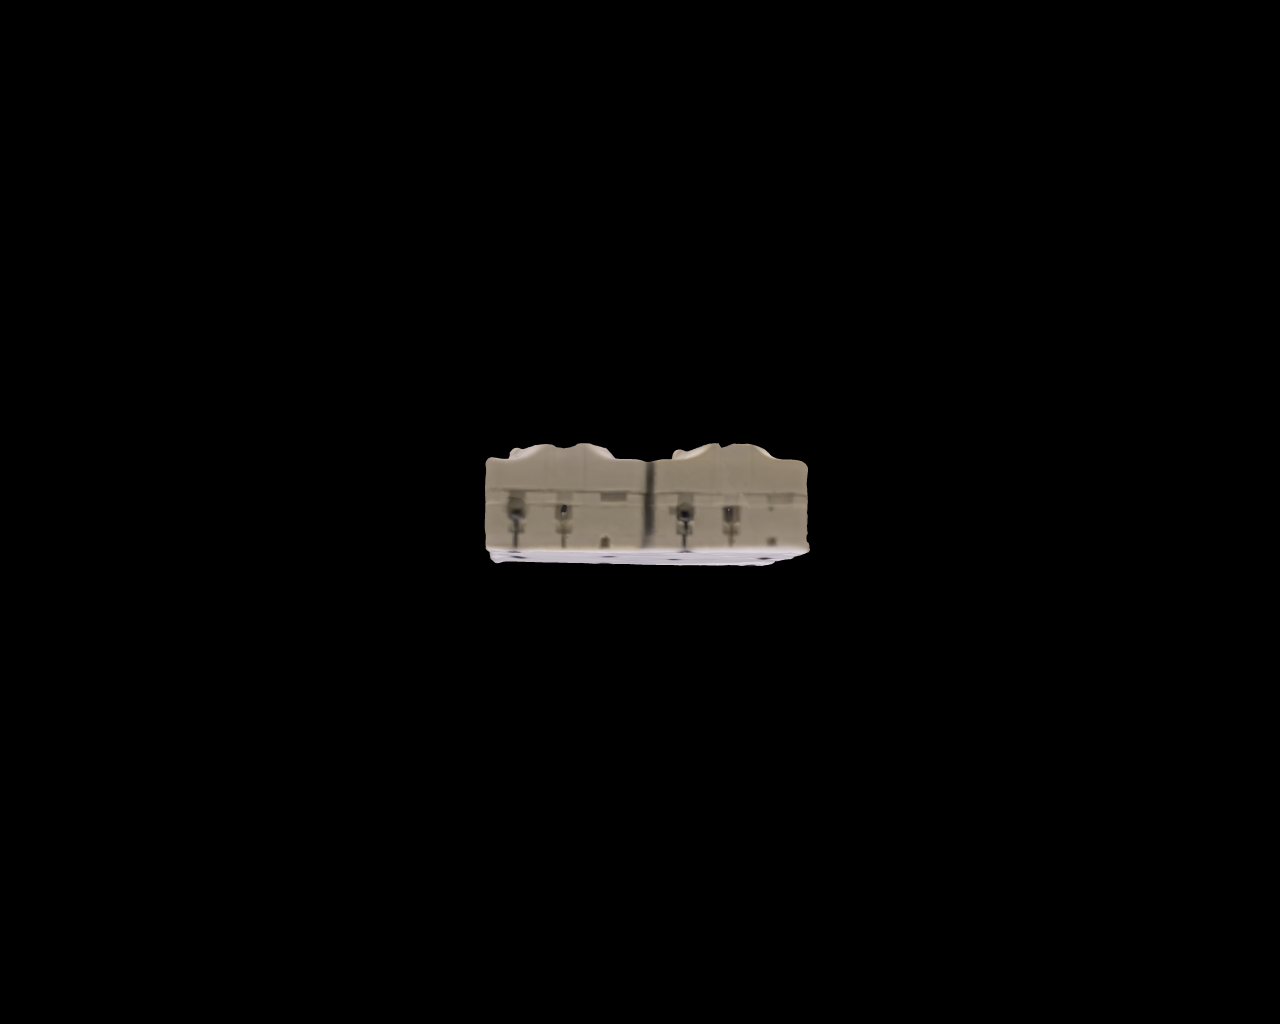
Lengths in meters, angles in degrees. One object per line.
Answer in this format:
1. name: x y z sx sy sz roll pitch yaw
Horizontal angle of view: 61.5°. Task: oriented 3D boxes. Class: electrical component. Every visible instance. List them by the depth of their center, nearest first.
1. electrical component: 0.001 -0.003 0.650 0.186 0.060 0.105 1 -7 -5
